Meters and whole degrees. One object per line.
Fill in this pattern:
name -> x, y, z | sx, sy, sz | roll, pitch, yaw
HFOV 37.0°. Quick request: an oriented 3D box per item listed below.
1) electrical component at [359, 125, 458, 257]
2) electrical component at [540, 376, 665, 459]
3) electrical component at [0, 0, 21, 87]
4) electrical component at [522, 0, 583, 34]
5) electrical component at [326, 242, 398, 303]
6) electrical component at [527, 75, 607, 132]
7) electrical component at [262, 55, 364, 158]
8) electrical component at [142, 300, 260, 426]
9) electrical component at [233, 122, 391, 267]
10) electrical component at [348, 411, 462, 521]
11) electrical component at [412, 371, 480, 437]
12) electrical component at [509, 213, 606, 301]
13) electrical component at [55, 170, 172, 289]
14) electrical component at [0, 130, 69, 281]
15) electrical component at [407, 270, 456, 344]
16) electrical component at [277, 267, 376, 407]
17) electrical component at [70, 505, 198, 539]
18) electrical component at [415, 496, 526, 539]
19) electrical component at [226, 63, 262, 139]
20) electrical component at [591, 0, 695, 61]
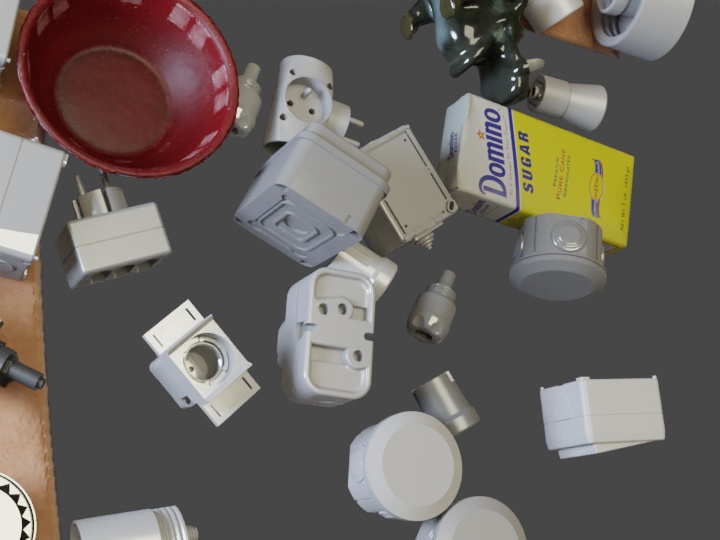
electrical component -> 0.027, -0.056, 0.862 | 0.062, 0.061, 0.096 | -32, 91, -30
electrical component -> 0.209, 0.124, 0.902 | 0.096, 0.062, 0.061 | 2, 75, -26
electrical component -> -0.271, -0.182, 0.750 | 0.061, 0.062, 0.096 | 14, 70, -23
electrical component -> 0.174, -0.251, 0.995 | 0.055, 0.055, 0.047 | -37, 98, -29
electrical component -> 0.000, 0.000, 0.847 | 0.046, 0.040, 0.040 | 35, 63, -7
electrical component -> 0.186, -0.154, 0.982 | 0.065, 0.044, 0.044 | 12, 71, -18
electrical component -> -0.034, -0.121, 0.861 | 0.079, 0.044, 0.077 | 18, 69, -21
electrical component -> -0.115, 0.067, 0.756 | 0.042, 0.064, 0.081 | -41, 96, -31
electrical component -> -0.036, -0.054, 0.802 | 0.078, 0.113, 0.057 | 33, 67, -15
electrical component -> 0.032, 0.149, 0.813 | 0.080, 0.051, 0.080 | 7, 73, -25
electrical component -> 0.067, 0.108, 0.849 | 0.040, 0.040, 0.046 | -26, 83, -30
electrical component -> 0.168, -0.009, 0.910 | 0.080, 0.080, 0.051 | 17, 63, -21
electrical component -> -0.181, -0.035, 0.762 | 0.066, 0.047, 0.076 | -16, 83, -29
electrical component -> -0.241, -0.050, 0.728 | 0.061, 0.062, 0.096 | 18, 68, -21
electrical component -> 0.062, 0.028, 0.872 | 0.035, 0.035, 0.061 | 33, 62, -15
electrical component -> -0.026, 0.052, 0.807 | 0.054, 0.059, 0.095 | 11, 71, -23
electrical component -> -0.148, 0.183, 0.719 | 0.081, 0.043, 0.043 | -3, 77, -27
electrical component -> 0.083, 0.214, 0.820 | 0.080, 0.051, 0.080 | 7, 73, -24
electrical component -> -0.093, -0.135, 0.841 | 0.035, 0.035, 0.061 | 27, 63, -18
electrical component -> 0.258, -0.256, 1.010 | 0.060, 0.108, 0.108 | 8, 73, -18
